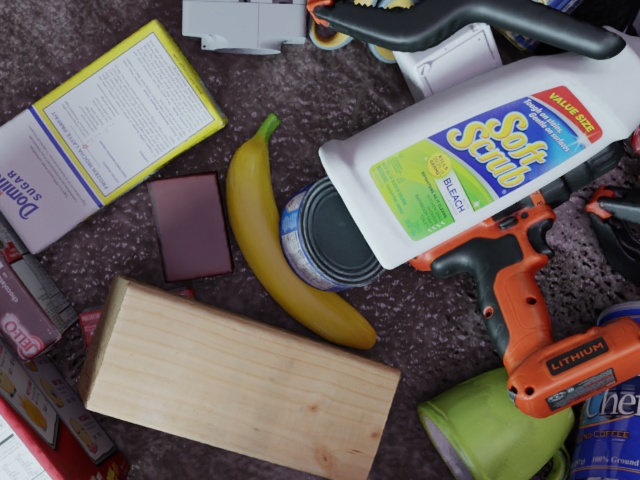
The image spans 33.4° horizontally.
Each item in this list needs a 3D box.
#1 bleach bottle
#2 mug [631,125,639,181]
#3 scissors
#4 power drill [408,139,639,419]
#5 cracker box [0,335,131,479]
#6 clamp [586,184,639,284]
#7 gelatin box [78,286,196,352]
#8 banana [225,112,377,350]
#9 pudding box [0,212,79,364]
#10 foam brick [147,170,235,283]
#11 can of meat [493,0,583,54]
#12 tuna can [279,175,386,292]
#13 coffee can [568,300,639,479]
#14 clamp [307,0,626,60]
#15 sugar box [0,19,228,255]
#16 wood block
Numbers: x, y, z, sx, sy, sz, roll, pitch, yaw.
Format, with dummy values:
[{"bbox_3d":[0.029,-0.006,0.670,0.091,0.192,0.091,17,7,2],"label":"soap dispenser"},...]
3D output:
[{"bbox_3d":[0.131,-0.081,0.742,0.251,0.068,0.102,-30,109,6],"label":"bleach bottle"},{"bbox_3d":[0.290,-0.066,0.798,0.117,0.093,0.081,30,88,1],"label":"mug"},{"bbox_3d":[0.070,-0.209,0.773,0.096,0.016,0.202,33,118,-19],"label":"scissors"},{"bbox_3d":[0.167,0.019,0.770,0.184,0.057,0.188,-29,58,10],"label":"power drill"},{"bbox_3d":[-0.229,0.119,0.752,0.072,0.164,0.213,-37,96,-1],"label":"cracker box"},{"bbox_3d":[0.282,0.014,0.804,0.171,0.039,0.120,42,128,-5],"label":"clamp"},{"bbox_3d":[-0.133,0.081,0.819,0.089,0.030,0.073,-12,96,-1],"label":"gelatin box"},{"bbox_3d":[-0.024,0.005,0.814,0.069,0.037,0.198,-24,96,-1],"label":"banana"},{"bbox_3d":[-0.227,0.031,0.781,0.039,0.090,0.113,-34,95,-1],"label":"pudding box"},{"bbox_3d":[-0.096,-0.012,0.802,0.051,0.053,0.078,-10,97,-2],"label":"foam brick"},{"bbox_3d":[0.148,-0.199,0.778,0.084,0.057,0.102,-45,78,22],"label":"can of meat"},{"bbox_3d":[0.013,-0.005,0.797,0.086,0.034,0.086,8,74,-32],"label":"tuna can"},{"bbox_3d":[0.243,0.129,0.778,0.102,0.103,0.140,20,65,-4],"label":"coffee can"},{"bbox_3d":[0.097,-0.172,0.724,0.210,0.036,0.164,-18,74,11],"label":"clamp"},{"bbox_3d":[-0.166,-0.076,0.798,0.176,0.048,0.093,-34,95,4],"label":"sugar box"},{"bbox_3d":[-0.060,0.100,0.770,0.206,0.091,0.090,19,86,-16],"label":"wood block"}]
